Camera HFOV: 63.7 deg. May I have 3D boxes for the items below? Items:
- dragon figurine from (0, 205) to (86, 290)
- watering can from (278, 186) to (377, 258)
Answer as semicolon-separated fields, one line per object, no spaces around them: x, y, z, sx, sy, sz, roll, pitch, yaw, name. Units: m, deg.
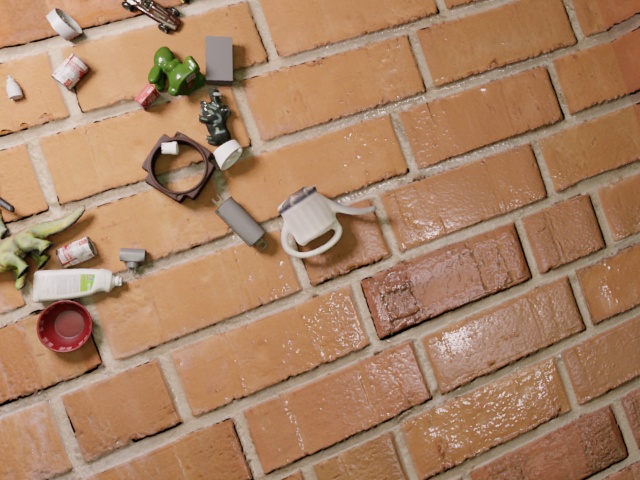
-0.945;-0.005;1.585;0.243;0.415;0.120;36;-17;1;dragon figurine
0.005;-0.089;1.760;0.349;0.224;0.103;-34;3;-10;watering can
